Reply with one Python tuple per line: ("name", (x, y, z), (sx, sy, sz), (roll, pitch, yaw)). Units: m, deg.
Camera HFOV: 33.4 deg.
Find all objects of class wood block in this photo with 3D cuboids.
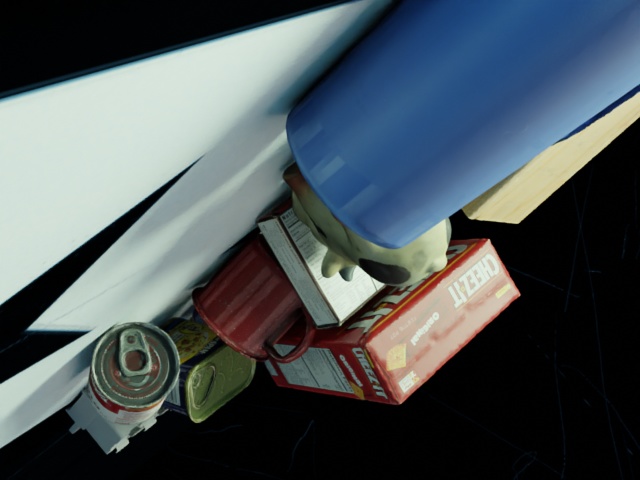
("wood block", (0.186, -0.114, 0.839), (0.206, 0.091, 0.090), (-44, 153, 28))

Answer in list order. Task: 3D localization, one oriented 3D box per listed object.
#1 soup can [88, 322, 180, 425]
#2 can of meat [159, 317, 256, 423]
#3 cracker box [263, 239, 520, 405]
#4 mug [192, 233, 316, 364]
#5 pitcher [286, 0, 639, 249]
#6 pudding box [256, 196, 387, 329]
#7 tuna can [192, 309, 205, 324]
("soup can", (-0.154, 0.111, 0.869), (0.068, 0.068, 0.102), (-39, 175, -22))
("can of meat", (-0.122, 0.117, 0.988), (0.101, 0.084, 0.057), (-34, 129, -51))
("cracker box", (0.052, 0.070, 0.995), (0.164, 0.072, 0.214), (-38, -164, -26))
("mug", (-0.047, 0.056, 0.952), (0.081, 0.117, 0.093), (-47, 150, 13))
("pitcher", (0.106, -0.101, 0.611), (0.243, 0.149, 0.145), (-39, -172, 21))
("pudding box", (0.010, 0.006, 0.918), (0.089, 0.113, 0.039), (-37, -168, -32))
("tuna can", (-0.089, 0.091, 1.085), (0.086, 0.086, 0.034), (105, -9, -81))
